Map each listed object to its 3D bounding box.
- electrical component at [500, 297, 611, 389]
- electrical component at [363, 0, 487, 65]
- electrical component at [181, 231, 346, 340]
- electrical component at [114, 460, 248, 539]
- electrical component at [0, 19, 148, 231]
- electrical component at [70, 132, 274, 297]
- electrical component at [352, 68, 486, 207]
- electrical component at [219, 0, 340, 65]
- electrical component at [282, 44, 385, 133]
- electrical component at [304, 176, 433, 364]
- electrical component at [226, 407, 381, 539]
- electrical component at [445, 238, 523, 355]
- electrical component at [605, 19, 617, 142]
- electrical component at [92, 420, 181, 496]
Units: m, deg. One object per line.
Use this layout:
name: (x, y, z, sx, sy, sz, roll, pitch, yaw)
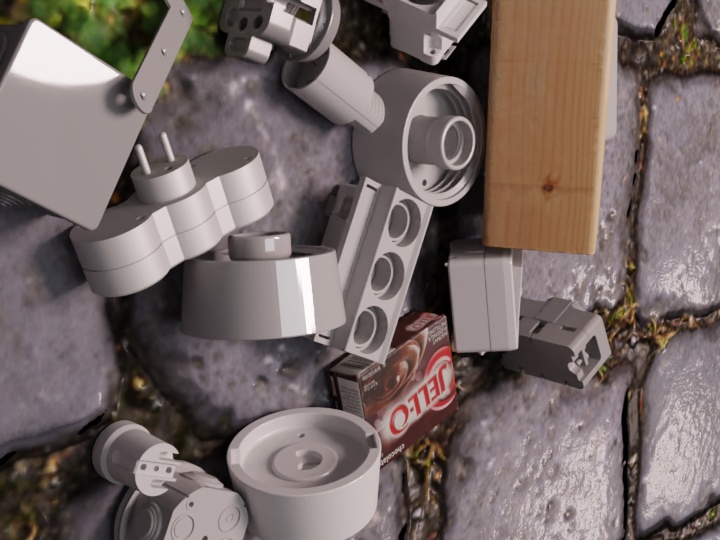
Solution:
electrical component: (0.174, 0.062, 0.968, 0.056, 0.089, 0.050, -43, 127, -31)
electrical component: (0.048, -0.189, 0.793, 0.042, 0.081, 0.063, -53, 160, -22)
electrical component: (-0.064, 0.006, 0.701, 0.108, 0.108, 0.060, -9, 99, -44)
electrical component: (-0.119, 0.172, 0.719, 0.080, 0.051, 0.080, -13, 108, -44)
electrical component: (-0.178, -0.081, 0.602, 0.100, 0.048, 0.099, 31, 77, -45)
electrical component: (-0.119, -0.048, 0.667, 0.138, 0.052, 0.073, -35, 122, -35)
electrical component: (0.053, -0.100, 0.827, 0.108, 0.060, 0.108, -13, 108, -44)
electrical component: (-0.051, -0.170, 0.707, 0.057, 0.058, 0.078, 13, 93, -45)
electrical component: (-0.013, -0.127, 0.765, 0.081, 0.043, 0.043, 32, 76, -45)
electrical component: (0.000, 0.000, 0.794, 0.079, 0.063, 0.121, 23, 82, -46)
electrical component: (-0.038, 0.151, 0.762, 0.108, 0.108, 0.060, -26, 123, -40)
electrical component: (0.107, 0.026, 0.895, 0.061, 0.061, 0.096, -66, 151, -68)
electrical component: (0.174, -0.162, 0.925, 0.057, 0.078, 0.113, -20, 113, -45)
electrical component: (-0.142, 0.121, 0.687, 0.040, 0.046, 0.040, -12, 108, -43)
